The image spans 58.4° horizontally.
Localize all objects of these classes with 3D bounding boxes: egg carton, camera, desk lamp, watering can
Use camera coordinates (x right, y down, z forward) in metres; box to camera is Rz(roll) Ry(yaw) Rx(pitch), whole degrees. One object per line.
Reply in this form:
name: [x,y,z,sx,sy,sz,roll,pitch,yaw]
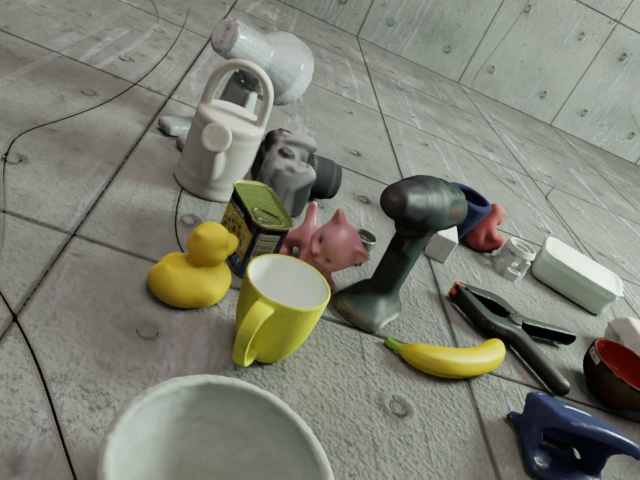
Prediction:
egg carton: [0.528,0.190,0.920,0.107,0.069,0.150,19,29,-14]
camera: [-0.028,-0.109,0.910,0.137,0.101,0.143,14,31,-24]
desk lamp: [-0.129,-0.250,0.939,0.117,0.213,0.204,42,32,26]
watering can: [-0.128,-0.155,0.802,0.101,0.194,0.172,12,31,-26]

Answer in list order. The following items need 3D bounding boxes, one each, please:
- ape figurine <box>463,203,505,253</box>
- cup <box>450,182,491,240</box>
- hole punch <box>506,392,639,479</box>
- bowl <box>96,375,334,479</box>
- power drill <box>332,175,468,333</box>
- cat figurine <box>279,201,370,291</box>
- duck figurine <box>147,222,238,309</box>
ape figurine: [0.315,-0.027,1.076,0.076,0.092,0.077,10,32,-29]
cup: [0.238,-0.050,1.046,0.118,0.095,0.091,25,28,-5]
hole punch: [0.284,0.215,0.645,0.109,0.091,0.101,23,28,-8]
bowl: [-0.077,0.182,0.408,0.168,0.074,0.167,21,29,-12]
power drill: [0.100,0.009,0.707,0.075,0.208,0.230,38,30,20]
cat figurine: [0.007,0.003,0.735,0.067,0.117,0.127,6,35,-34]
duck figurine: [-0.131,0.020,0.620,0.077,0.086,0.105,41,31,24]
